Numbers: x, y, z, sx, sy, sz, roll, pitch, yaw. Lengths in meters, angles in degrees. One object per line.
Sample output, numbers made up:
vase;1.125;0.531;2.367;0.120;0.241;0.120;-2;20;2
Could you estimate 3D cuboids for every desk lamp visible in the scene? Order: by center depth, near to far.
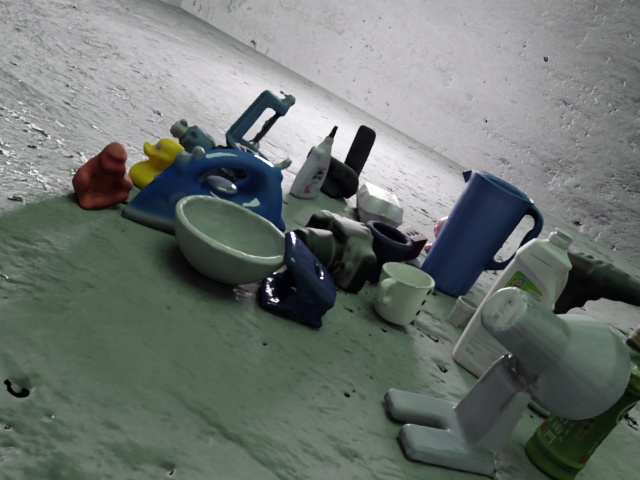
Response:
desk lamp;0.217;0.160;0.655;0.204;0.213;0.117;19;22;-23

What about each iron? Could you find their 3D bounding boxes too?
iron;-0.156;-0.081;0.869;0.259;0.141;0.118;6;29;-45

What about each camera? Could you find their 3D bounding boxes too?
camera;0.009;0.003;0.935;0.137;0.101;0.142;10;26;-40

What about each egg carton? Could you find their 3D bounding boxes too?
egg carton;0.134;-0.076;1.335;0.107;0.069;0.150;23;21;-14

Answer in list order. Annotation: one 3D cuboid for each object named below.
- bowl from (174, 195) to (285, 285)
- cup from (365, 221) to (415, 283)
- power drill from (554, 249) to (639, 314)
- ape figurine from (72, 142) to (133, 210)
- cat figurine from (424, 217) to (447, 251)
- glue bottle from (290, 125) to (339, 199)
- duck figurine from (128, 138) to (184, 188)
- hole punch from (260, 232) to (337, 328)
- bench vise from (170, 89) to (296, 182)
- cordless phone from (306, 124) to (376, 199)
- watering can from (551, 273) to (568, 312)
bowl;-0.128;0.011;0.779;0.167;0.074;0.167;24;20;-9
cup;0.112;0.027;1.018;0.118;0.095;0.091;7;28;-44
power drill;0.490;0.121;1.107;0.076;0.208;0.228;9;27;-42
ape figurine;-0.295;-0.093;0.792;0.078;0.092;0.076;18;22;-25
cat figurine;0.304;-0.010;1.322;0.128;0.117;0.067;9;27;-42
glue bottle;-0.003;-0.171;1.238;0.037;0.173;0.078;36;22;23
duck figurine;-0.248;-0.120;0.929;0.105;0.086;0.077;23;20;-12
hole punch;-0.021;0.052;0.793;0.101;0.091;0.108;23;21;-13
bench vise;-0.143;-0.172;0.993;0.208;0.219;0.121;13;24;-35
cordless phone;0.051;-0.205;1.375;0.147;0.185;0.094;35;21;18
watering can;0.357;0.107;0.992;0.101;0.194;0.172;20;21;-20
